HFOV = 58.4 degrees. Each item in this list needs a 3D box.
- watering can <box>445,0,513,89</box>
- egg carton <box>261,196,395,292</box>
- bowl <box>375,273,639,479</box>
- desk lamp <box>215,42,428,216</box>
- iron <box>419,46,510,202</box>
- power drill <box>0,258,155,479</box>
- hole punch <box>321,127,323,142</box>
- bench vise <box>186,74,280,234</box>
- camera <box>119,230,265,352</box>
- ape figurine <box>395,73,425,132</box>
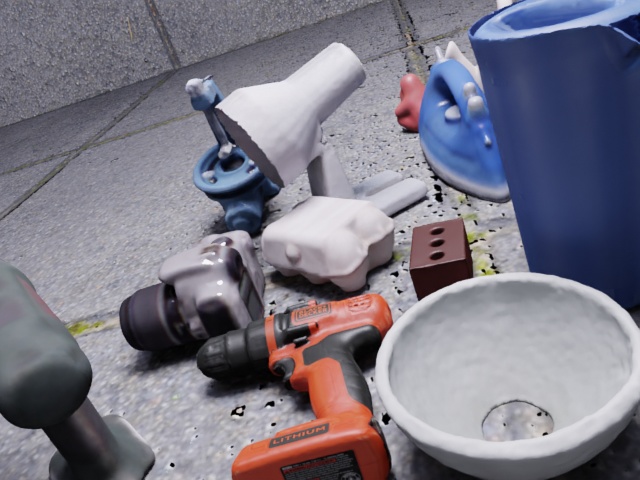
[{"bbox_3d":[0.271,-0.276,0.837,0.173,0.194,0.101,-19,27,3],"label":"watering can"},{"bbox_3d":[0.006,0.002,0.642,0.149,0.069,0.107,9,39,43],"label":"egg carton"},{"bbox_3d":[0.124,0.098,0.381,0.167,0.075,0.167,-16,27,9],"label":"bowl"},{"bbox_3d":[0.002,-0.113,0.699,0.203,0.214,0.117,-29,28,-16],"label":"desk lamp"},{"bbox_3d":[0.189,-0.162,0.740,0.118,0.142,0.258,-17,27,6],"label":"iron"},{"bbox_3d":[-0.222,0.108,0.449,0.076,0.209,0.228,-37,32,-29],"label":"power drill"},{"bbox_3d":[-0.057,-0.175,0.986,0.108,0.091,0.101,6,37,41],"label":"hole punch"},{"bbox_3d":[-0.137,-0.137,0.829,0.121,0.220,0.207,-23,27,-5],"label":"bench vise"},{"bbox_3d":[-0.137,0.055,0.608,0.136,0.101,0.143,-16,27,8],"label":"camera"},{"bbox_3d":[0.157,-0.228,0.938,0.078,0.092,0.076,-19,27,3],"label":"ape figurine"}]
